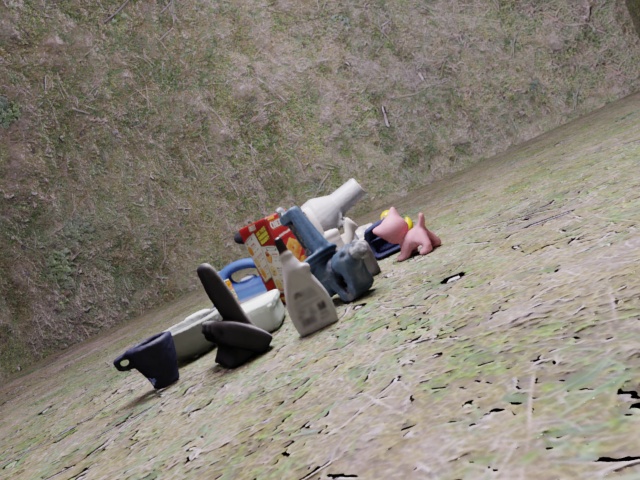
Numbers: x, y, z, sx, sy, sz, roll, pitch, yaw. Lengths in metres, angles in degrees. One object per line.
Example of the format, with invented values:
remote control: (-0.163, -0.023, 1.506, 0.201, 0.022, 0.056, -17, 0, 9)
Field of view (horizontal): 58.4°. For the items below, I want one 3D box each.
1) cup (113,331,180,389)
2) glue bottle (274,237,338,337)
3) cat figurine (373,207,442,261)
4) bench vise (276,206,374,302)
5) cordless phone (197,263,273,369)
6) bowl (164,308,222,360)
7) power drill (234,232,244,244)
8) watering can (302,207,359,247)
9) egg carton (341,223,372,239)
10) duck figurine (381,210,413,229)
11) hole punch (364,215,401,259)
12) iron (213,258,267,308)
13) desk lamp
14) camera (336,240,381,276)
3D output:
cup: (-0.318, 0.238, 1.079, 0.118, 0.095, 0.091, -25, 4, -10)
glue bottle: (-0.036, 0.074, 0.982, 0.078, 0.173, 0.037, -25, 5, -4)
cat figurine: (0.186, -0.020, 1.264, 0.127, 0.118, 0.067, -21, 6, 41)
bench vise: (0.006, 0.017, 1.133, 0.207, 0.220, 0.122, -22, 5, 28)
cordless phone: (-0.173, 0.126, 1.028, 0.094, 0.185, 0.147, -27, 5, -31)
bowl: (-0.283, 0.218, 1.272, 0.167, 0.075, 0.167, -24, 4, 2)
power drill: (-0.139, 0.040, 1.762, 0.229, 0.208, 0.076, -23, 5, 25)
watering can: (0.013, 0.005, 1.422, 0.173, 0.194, 0.100, -27, 5, -28)
egg carton: (0.113, 0.003, 1.738, 0.150, 0.069, 0.107, -20, 6, 46)
duck figurine: (0.216, -0.049, 1.687, 0.104, 0.086, 0.077, -24, 4, 3)
hole punch: (0.161, -0.008, 1.451, 0.109, 0.091, 0.101, -25, 4, -8)
iron: (-0.202, 0.113, 1.670, 0.258, 0.141, 0.119, -23, 5, 17)
desk lamp: (0.077, -0.047, 1.568, 0.203, 0.213, 0.118, -24, 4, 5)
camera: (0.050, 0.049, 1.301, 0.143, 0.101, 0.137, -24, 4, 3)
